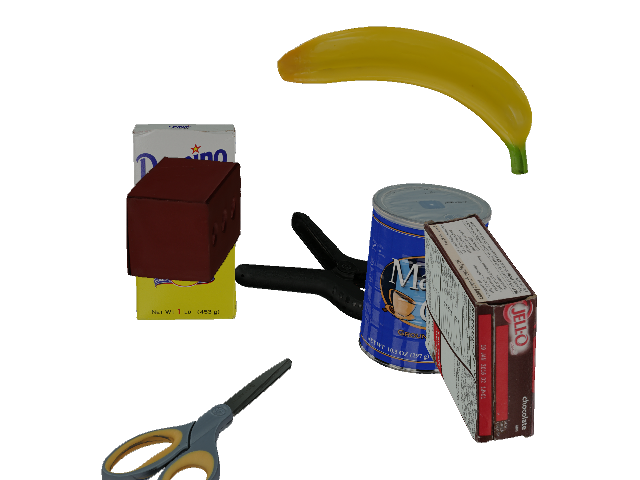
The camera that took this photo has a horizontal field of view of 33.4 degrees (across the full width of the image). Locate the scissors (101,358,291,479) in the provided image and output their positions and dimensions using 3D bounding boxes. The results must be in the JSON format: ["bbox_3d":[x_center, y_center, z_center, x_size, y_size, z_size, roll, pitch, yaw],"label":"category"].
[{"bbox_3d":[-0.073,0.150,0.831,0.201,0.016,0.096,-22,34,-34],"label":"scissors"}]

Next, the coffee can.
[{"bbox_3d":[0.091,0.032,0.943,0.103,0.140,0.103,4,22,-2],"label":"coffee can"}]

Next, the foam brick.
[{"bbox_3d":[-0.083,-0.015,0.657,0.051,0.053,0.078,6,24,8],"label":"foam brick"}]

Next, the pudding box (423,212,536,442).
[{"bbox_3d":[0.090,0.047,0.616,0.039,0.090,0.113,-7,26,-9],"label":"pudding box"}]

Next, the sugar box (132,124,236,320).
[{"bbox_3d":[-0.123,-0.017,0.975,0.093,0.176,0.048,-1,15,-5],"label":"sugar box"}]

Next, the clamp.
[{"bbox_3d":[0.016,0.046,1.200,0.210,0.036,0.164,28,35,19],"label":"clamp"}]

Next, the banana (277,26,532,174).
[{"bbox_3d":[0.071,-0.110,0.740,0.197,0.069,0.037,21,-1,-11],"label":"banana"}]
